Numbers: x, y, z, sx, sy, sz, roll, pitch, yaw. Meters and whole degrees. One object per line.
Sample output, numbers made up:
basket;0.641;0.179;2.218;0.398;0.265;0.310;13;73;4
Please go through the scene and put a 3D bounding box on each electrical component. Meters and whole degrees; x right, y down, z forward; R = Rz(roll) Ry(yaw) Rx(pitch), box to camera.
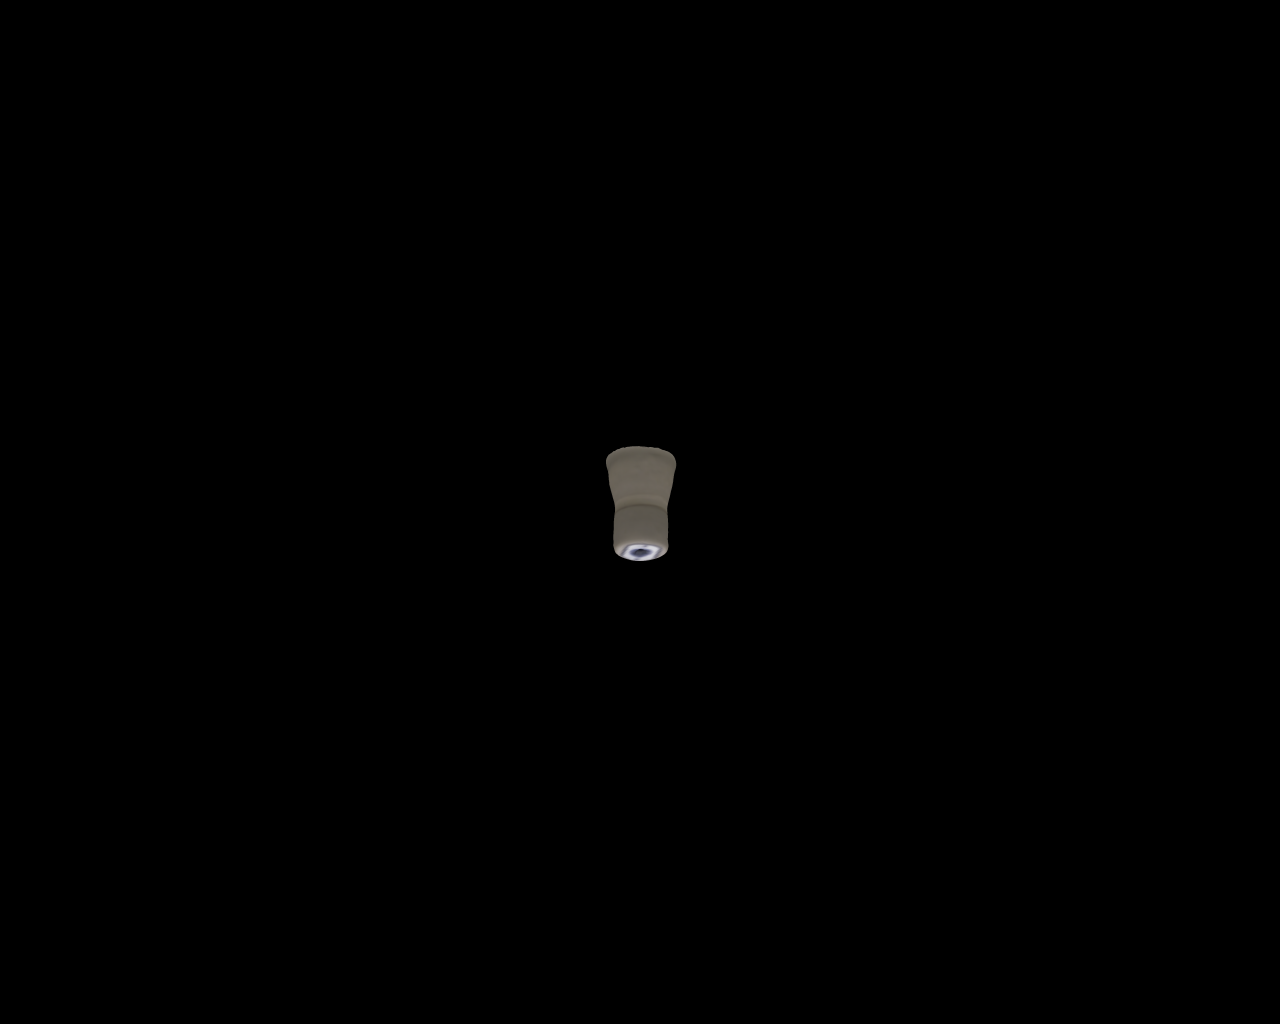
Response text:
electrical component;0.001;-0.003;0.650;0.044;0.065;0.044;0;-24;0
